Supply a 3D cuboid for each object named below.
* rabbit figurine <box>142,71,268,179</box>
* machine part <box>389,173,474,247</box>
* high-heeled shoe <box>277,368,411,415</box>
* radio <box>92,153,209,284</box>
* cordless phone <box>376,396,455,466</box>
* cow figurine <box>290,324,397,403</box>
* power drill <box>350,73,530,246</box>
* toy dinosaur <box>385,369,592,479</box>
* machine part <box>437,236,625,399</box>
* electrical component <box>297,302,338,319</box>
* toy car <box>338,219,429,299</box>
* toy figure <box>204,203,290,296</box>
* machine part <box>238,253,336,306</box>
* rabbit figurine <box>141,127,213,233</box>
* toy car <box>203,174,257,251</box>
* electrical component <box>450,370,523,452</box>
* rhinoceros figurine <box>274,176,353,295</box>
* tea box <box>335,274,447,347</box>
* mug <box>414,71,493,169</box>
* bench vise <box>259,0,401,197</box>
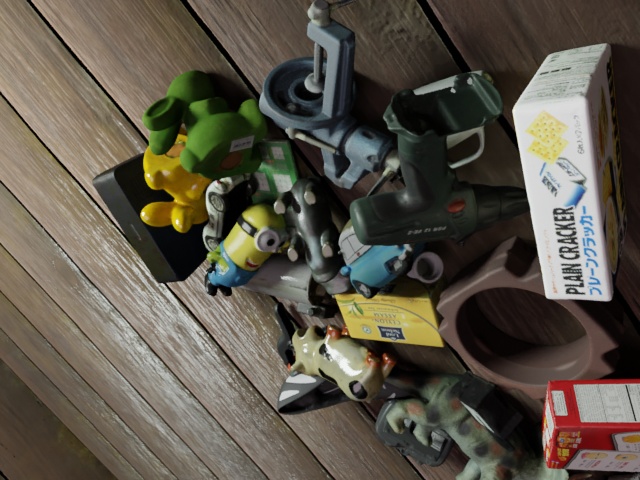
[{"bbox_3d":[-0.179,-0.172,0.798,0.170,0.159,0.121,57,159,22],"label":"rabbit figurine"},{"bbox_3d":[0.160,-0.052,0.728,0.139,0.039,0.084,38,145,1],"label":"machine part"},{"bbox_3d":[0.040,0.286,0.998,0.249,0.145,0.086,4,126,35],"label":"high-heeled shoe"},{"bbox_3d":[-0.289,-0.046,0.978,0.073,0.131,0.229,-7,119,39],"label":"radio"},{"bbox_3d":[0.175,0.388,1.047,0.147,0.089,0.184,26,146,14],"label":"cordless phone"},{"bbox_3d":[0.027,0.213,0.943,0.195,0.085,0.127,29,101,37],"label":"cow figurine"},{"bbox_3d":[0.145,-0.078,0.599,0.232,0.086,0.207,-14,148,-4],"label":"power drill"},{"bbox_3d":[0.251,0.303,0.883,0.192,0.131,0.405,-46,76,5],"label":"toy dinosaur"},{"bbox_3d":[0.282,0.108,0.732,0.201,0.087,0.201,42,137,-2],"label":"machine part"},{"bbox_3d":[-0.009,0.122,0.949,0.063,0.094,0.021,10,92,28],"label":"electrical component"},{"bbox_3d":[0.080,0.007,0.762,0.103,0.109,0.161,39,153,-1],"label":"toy car"},{"bbox_3d":[-0.129,0.017,0.895,0.180,0.082,0.089,-44,84,24],"label":"toy figure"},{"bbox_3d":[-0.071,0.062,0.950,0.244,0.079,0.079,9,127,30],"label":"machine part"},{"bbox_3d":[-0.222,-0.084,0.908,0.122,0.162,0.173,11,147,13],"label":"rabbit figurine"},{"bbox_3d":[-0.158,-0.046,0.918,0.056,0.073,0.201,41,144,17],"label":"toy car"},{"bbox_3d":[0.255,0.254,0.788,0.119,0.048,0.075,46,171,-11],"label":"electrical component"},{"bbox_3d":[-0.002,-0.003,0.829,0.073,0.112,0.190,-17,99,20],"label":"rhinoceros figurine"},{"bbox_3d":[0.120,0.107,0.858,0.170,0.068,0.098,-3,120,36],"label":"tea box"},{"bbox_3d":[0.158,-0.140,0.629,0.107,0.081,0.109,-23,104,33],"label":"mug"},{"bbox_3d":[0.016,-0.173,0.663,0.224,0.129,0.240,42,155,22],"label":"bench vise"}]
